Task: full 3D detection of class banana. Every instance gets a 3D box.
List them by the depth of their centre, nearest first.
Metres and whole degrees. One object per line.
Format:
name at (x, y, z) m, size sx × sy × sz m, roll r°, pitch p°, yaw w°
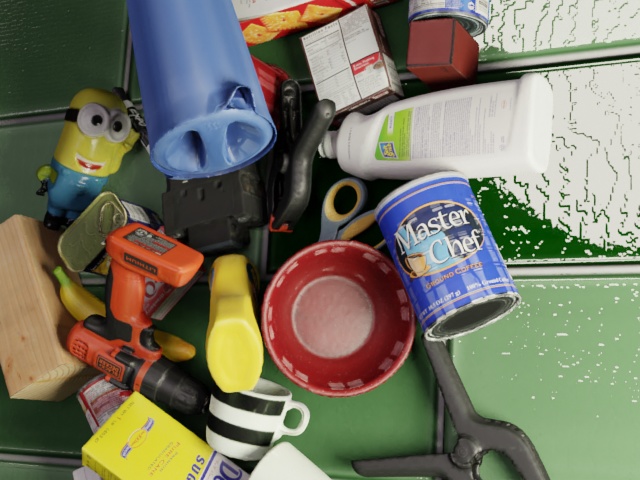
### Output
banana at (-0.234, 0.101, 1.256) m, size 0.198 × 0.070 × 0.037 m, roll 28°, pitch 66°, yaw 10°

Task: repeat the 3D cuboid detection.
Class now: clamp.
clamp at (0.137, 0.215, 1.055) m, size 0.210 × 0.036 × 0.164 m, roll 39°, pitch 100°, yaw 27°
clamp at (-0.031, -0.096, 1.190) m, size 0.120 × 0.039 × 0.172 m, roll -120°, pitch 44°, yaw -58°

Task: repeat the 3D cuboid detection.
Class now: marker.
marker at (-0.230, -0.148, 1.337) m, size 0.020 × 0.020 × 0.121 m, roll -43°, pitch 63°, yaw 14°

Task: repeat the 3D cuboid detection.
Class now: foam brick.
foam brick at (0.130, -0.194, 1.121) m, size 0.053 × 0.078 × 0.051 m, roll 1°, pitch 79°, yaw 27°

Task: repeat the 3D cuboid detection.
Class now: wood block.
wood block at (-0.346, 0.084, 1.309) m, size 0.090 × 0.090 × 0.206 m, roll -32°, pitch 66°, yaw 19°

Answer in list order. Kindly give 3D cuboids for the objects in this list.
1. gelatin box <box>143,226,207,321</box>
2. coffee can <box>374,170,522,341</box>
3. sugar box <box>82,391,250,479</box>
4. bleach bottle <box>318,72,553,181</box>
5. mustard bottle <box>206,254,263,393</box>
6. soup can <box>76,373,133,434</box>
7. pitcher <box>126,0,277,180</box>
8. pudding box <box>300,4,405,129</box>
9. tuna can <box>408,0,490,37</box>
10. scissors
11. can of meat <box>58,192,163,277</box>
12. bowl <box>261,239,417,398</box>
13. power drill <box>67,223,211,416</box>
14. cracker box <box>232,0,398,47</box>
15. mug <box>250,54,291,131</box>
gelatin box at (-0.189, 0.039, 1.269) m, size 0.089 × 0.030 × 0.073 m, roll -47°, pitch 63°, yaw 12°
coffee can at (0.126, 0.016, 1.065) m, size 0.103 × 0.102 × 0.140 m, roll -29°, pitch 68°, yaw 20°
sugar box at (-0.160, 0.251, 1.150) m, size 0.176 × 0.048 × 0.093 m, roll 32°, pitch 55°, yaw 13°
bleach bottle at (0.113, -0.114, 1.123) m, size 0.251 × 0.068 × 0.102 m, roll 0°, pitch 78°, yaw 31°
mustard bottle at (-0.093, 0.071, 1.153) m, size 0.058 × 0.096 × 0.191 m, roll -6°, pitch 31°, yaw -1°
soup can at (-0.231, 0.210, 1.234) m, size 0.069 × 0.068 × 0.102 m, roll -38°, pitch 65°, yaw 16°
pitcher at (-0.143, -0.192, 1.152) m, size 0.149 × 0.145 × 0.243 m, roll -20°, pitch 67°, yaw 10°
pudding box at (0.035, -0.194, 1.195) m, size 0.090 × 0.039 × 0.113 m, roll -23°, pitch 68°, yaw 23°
tuna can at (0.135, -0.239, 1.123) m, size 0.086 × 0.086 × 0.034 m, roll 0°, pitch 81°, yaw 28°
scissors at (-0.008, 0.001, 1.179) m, size 0.202 × 0.016 × 0.096 m, roll -25°, pitch 86°, yaw 22°
can of meat at (-0.248, -0.002, 1.278) m, size 0.102 × 0.083 × 0.057 m, roll -45°, pitch 63°, yaw 13°
bowl at (0.017, 0.081, 1.113) m, size 0.162 × 0.055 × 0.162 m, roll 0°, pitch 87°, yaw -6°
power drill at (-0.186, 0.089, 1.175) m, size 0.184 × 0.057 × 0.188 m, roll 25°, pitch 117°, yaw 13°
cracker box at (-0.021, -0.331, 1.234) m, size 0.214 × 0.072 × 0.164 m, roll -12°, pitch 75°, yaw 25°
mug at (-0.092, -0.181, 1.234) m, size 0.093 × 0.081 × 0.117 m, roll -30°, pitch 67°, yaw 20°
